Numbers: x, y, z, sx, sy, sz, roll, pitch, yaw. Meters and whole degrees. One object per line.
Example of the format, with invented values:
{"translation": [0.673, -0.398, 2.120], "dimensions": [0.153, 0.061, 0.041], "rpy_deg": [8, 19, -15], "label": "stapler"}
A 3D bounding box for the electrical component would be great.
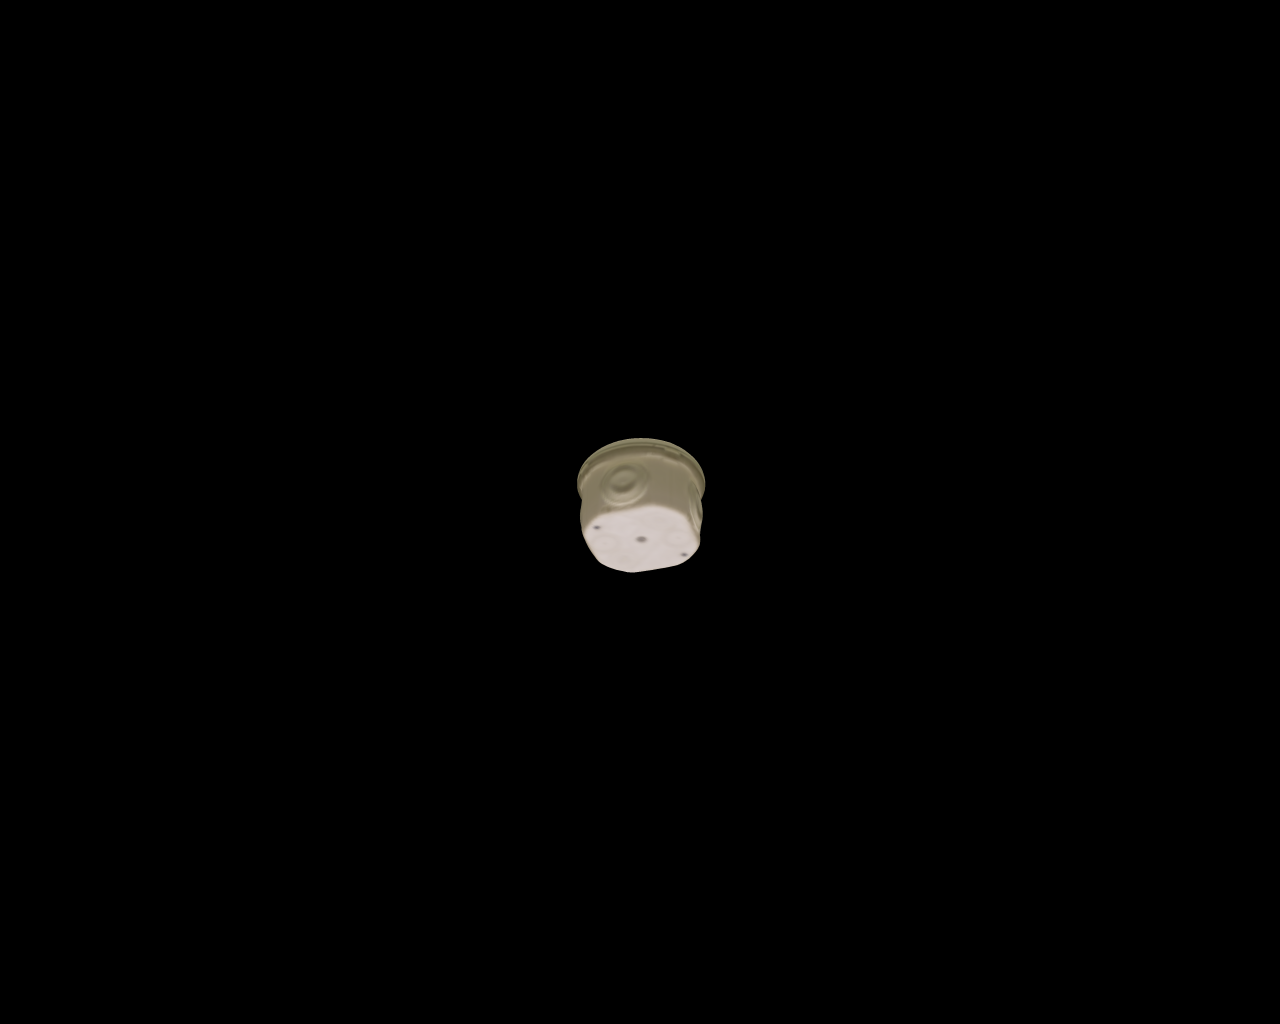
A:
{"translation": [0.001, -0.003, 0.650], "dimensions": [0.080, 0.051, 0.080], "rpy_deg": [0, -38, 0], "label": "electrical component"}
